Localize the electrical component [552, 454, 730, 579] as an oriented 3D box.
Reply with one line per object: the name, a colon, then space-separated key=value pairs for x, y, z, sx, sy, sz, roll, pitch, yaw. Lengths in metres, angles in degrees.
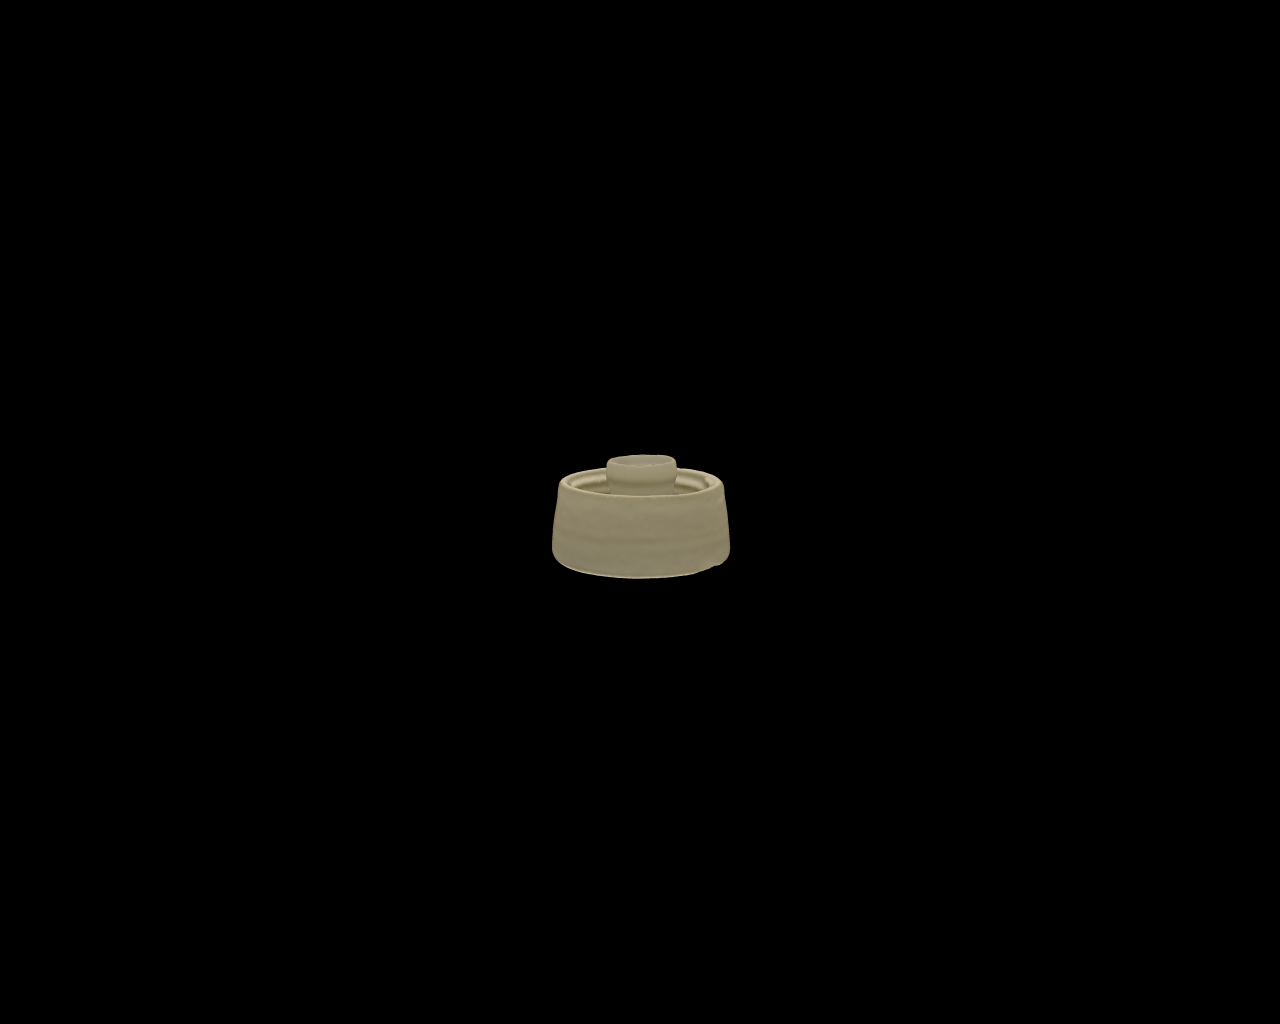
electrical component: x=0.001 y=-0.003 z=0.650 sx=0.108 sy=0.060 sz=0.108 roll=0 pitch=12 yaw=0
